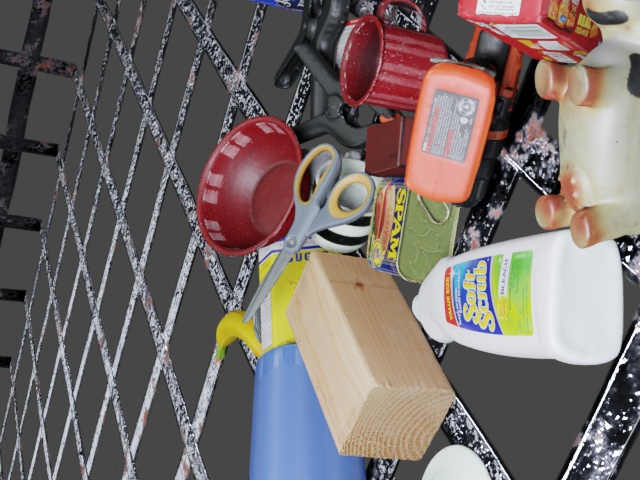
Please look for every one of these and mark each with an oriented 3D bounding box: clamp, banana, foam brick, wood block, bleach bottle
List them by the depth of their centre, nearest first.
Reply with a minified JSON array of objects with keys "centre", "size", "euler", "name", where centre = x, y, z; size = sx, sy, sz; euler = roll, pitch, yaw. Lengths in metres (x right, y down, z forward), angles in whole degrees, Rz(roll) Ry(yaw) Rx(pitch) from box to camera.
[{"centre":[0.146,0.055,0.881],"size":[0.251,0.068,0.102],"euler":[161,115,-66],"name":"bleach bottle"},{"centre":[0.044,0.110,1.055],"size":[0.206,0.090,0.090],"euler":[-114,40,-51],"name":"wood block"},{"centre":[0.085,-0.090,1.072],"size":[0.078,0.051,0.053],"euler":[176,100,-66],"name":"foam brick"},{"centre":[0.022,-0.155,1.169],"size":[0.172,0.039,0.120],"euler":[10,103,37],"name":"clamp"},{"centre":[-0.005,-0.246,1.259],"size":[0.165,0.036,0.210],"euler":[-137,55,-59],"name":"clamp"},{"centre":[-0.102,0.129,1.452],"size":[0.198,0.037,0.069],"euler":[-11,92,67],"name":"banana"}]

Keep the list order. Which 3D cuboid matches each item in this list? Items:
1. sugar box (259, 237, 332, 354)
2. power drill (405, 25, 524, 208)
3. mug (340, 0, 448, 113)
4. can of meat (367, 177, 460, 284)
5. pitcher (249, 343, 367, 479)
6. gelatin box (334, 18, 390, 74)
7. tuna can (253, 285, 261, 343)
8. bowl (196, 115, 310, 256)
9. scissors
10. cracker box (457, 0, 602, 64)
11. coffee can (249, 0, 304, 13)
[{"centre":[-0.020,0.049,1.214],"size":[0.048,0.093,0.176],"euler":[140,132,-57],"name":"sugar box"},{"centre":[0.120,-0.093,0.878],"size":[0.187,0.057,0.184],"euler":[-48,-31,-64],"name":"power drill"},{"centre":[0.078,-0.186,1.079],"size":[0.093,0.081,0.117],"euler":[-177,95,-66],"name":"mug"},{"centre":[0.088,-0.012,1.036],"size":[0.084,0.057,0.102],"euler":[-168,87,-69],"name":"can of meat"},{"centre":[-0.013,0.240,1.118],"size":[0.149,0.144,0.243],"euler":[-31,50,42],"name":"pitcher"},{"centre":[0.046,-0.208,1.222],"size":[0.073,0.030,0.089],"euler":[12,94,65],"name":"gelatin box"},{"centre":[-0.054,0.091,1.351],"size":[0.086,0.033,0.086],"euler":[-173,90,-66],"name":"tuna can"},{"centre":[-0.064,-0.054,1.184],"size":[0.162,0.055,0.162],"euler":[-16,65,38],"name":"bowl"},{"centre":[-0.007,0.001,1.084],"size":[0.016,0.096,0.202],"euler":[30,-104,-69],"name":"scissors"},{"centre":[0.173,-0.248,0.777],"size":[0.072,0.163,0.214],"euler":[10,93,31],"name":"cracker box"},{"centre":[-0.036,-0.334,1.307],"size":[0.103,0.140,0.103],"euler":[-172,90,-66],"name":"coffee can"}]
